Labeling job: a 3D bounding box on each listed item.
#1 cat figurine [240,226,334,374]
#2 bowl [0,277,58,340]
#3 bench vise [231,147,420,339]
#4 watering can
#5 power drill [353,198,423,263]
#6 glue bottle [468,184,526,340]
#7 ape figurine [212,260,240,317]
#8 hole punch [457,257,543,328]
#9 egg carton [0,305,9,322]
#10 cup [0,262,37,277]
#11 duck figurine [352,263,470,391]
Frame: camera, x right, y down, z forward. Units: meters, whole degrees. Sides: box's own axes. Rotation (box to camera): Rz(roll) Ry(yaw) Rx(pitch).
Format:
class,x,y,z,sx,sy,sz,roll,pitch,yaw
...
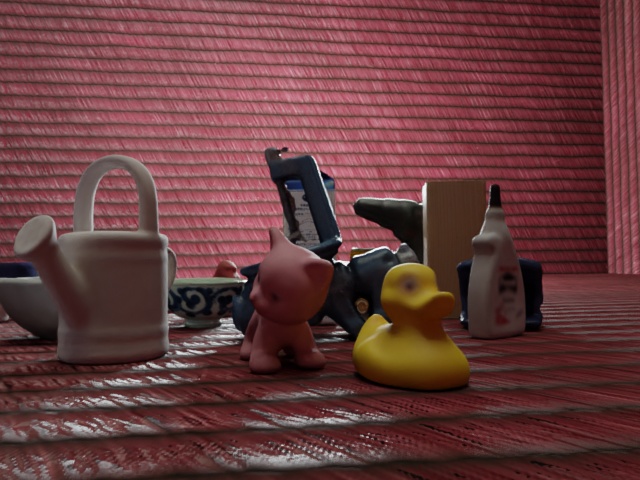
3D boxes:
class,x,y,z,sx,sy,sz,roll,pitch,yaw
cat figurine,-0.030,0.048,0.485,0.067,0.118,0.127,0,-2,-17
bowl,-0.301,0.081,0.697,0.167,0.075,0.167,-1,-2,0
bench vise,0.002,0.003,0.664,0.208,0.220,0.121,0,-2,-20
watering can,-0.198,0.014,0.541,0.101,0.194,0.173,-1,-2,3
power drill,0.177,0.022,1.110,0.230,0.208,0.075,0,-2,-13
glue bottle,0.199,0.023,0.650,0.078,0.173,0.037,1,-3,-42
ape figurine,-0.157,0.080,0.956,0.078,0.092,0.075,1,-3,-45
hole punch,0.231,0.067,0.741,0.108,0.091,0.101,-2,-2,19
egg carton,-0.554,0.095,0.912,0.108,0.069,0.149,1,-3,-44
cup,-0.580,0.089,1.065,0.117,0.095,0.092,-1,-2,17
duck figurine,0.065,0.060,0.429,0.078,0.086,0.104,0,-2,-27
